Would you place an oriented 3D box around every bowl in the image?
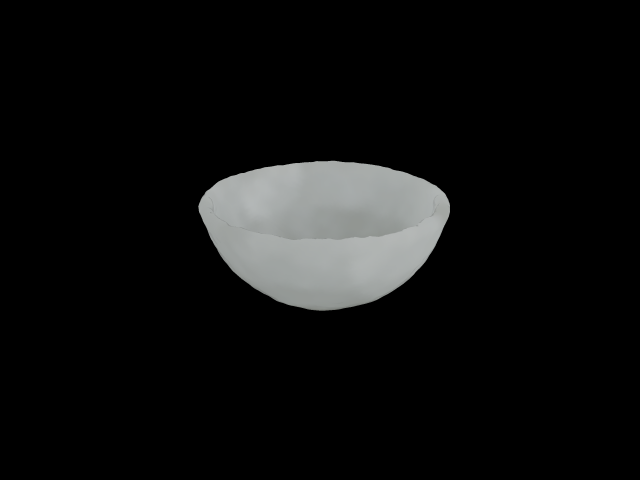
[{"bbox_3d":[0.004,0.001,0.400,0.167,0.075,0.167,0,23,0],"label":"bowl"}]
